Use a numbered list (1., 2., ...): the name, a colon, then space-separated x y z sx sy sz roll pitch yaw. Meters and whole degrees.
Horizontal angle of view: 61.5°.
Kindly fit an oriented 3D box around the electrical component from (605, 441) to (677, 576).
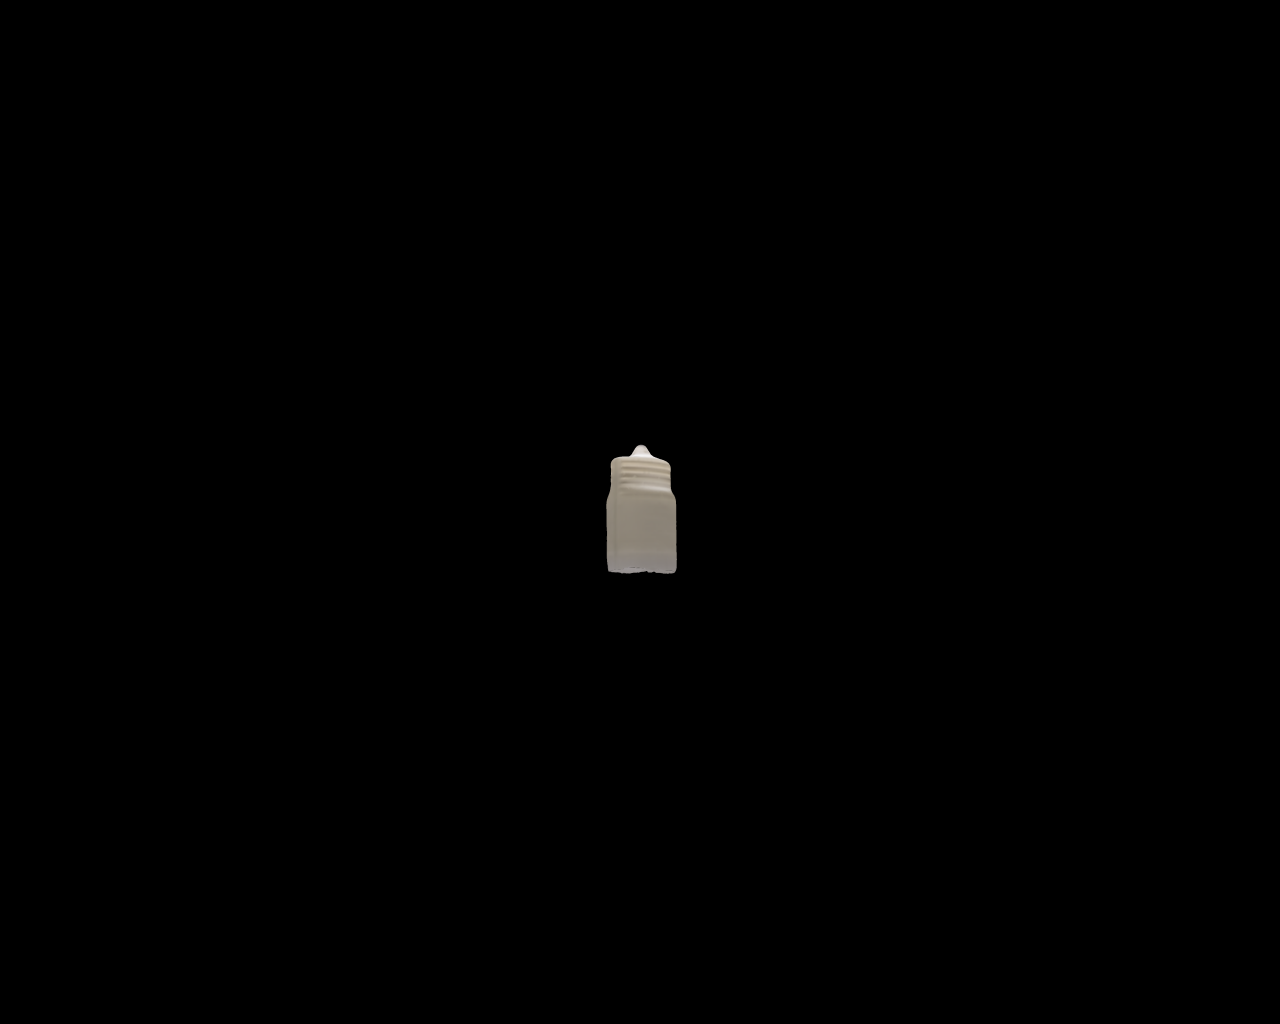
1. electrical component: 0.001 -0.003 0.650 0.043 0.081 0.043 0 -7 0
